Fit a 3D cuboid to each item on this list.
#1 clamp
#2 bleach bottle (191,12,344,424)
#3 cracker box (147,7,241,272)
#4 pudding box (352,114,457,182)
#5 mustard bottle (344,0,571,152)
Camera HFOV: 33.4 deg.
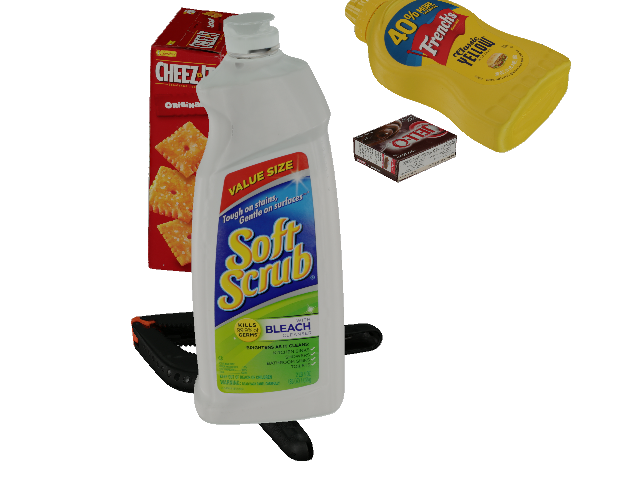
[{"bbox_3d":[-0.060,0.097,0.899,0.210,0.036,0.164,18,36,24],"label":"clamp"},{"bbox_3d":[-0.040,-0.011,0.651,0.102,0.251,0.068,-4,24,1],"label":"bleach bottle"},{"bbox_3d":[-0.117,-0.099,1.022,0.072,0.214,0.164,6,24,0],"label":"cracker box"},{"bbox_3d":[0.114,-0.125,1.439,0.113,0.039,0.090,-27,39,-31],"label":"pudding box"},{"bbox_3d":[0.097,-0.149,0.859,0.192,0.096,0.058,34,-26,27],"label":"mustard bottle"}]
